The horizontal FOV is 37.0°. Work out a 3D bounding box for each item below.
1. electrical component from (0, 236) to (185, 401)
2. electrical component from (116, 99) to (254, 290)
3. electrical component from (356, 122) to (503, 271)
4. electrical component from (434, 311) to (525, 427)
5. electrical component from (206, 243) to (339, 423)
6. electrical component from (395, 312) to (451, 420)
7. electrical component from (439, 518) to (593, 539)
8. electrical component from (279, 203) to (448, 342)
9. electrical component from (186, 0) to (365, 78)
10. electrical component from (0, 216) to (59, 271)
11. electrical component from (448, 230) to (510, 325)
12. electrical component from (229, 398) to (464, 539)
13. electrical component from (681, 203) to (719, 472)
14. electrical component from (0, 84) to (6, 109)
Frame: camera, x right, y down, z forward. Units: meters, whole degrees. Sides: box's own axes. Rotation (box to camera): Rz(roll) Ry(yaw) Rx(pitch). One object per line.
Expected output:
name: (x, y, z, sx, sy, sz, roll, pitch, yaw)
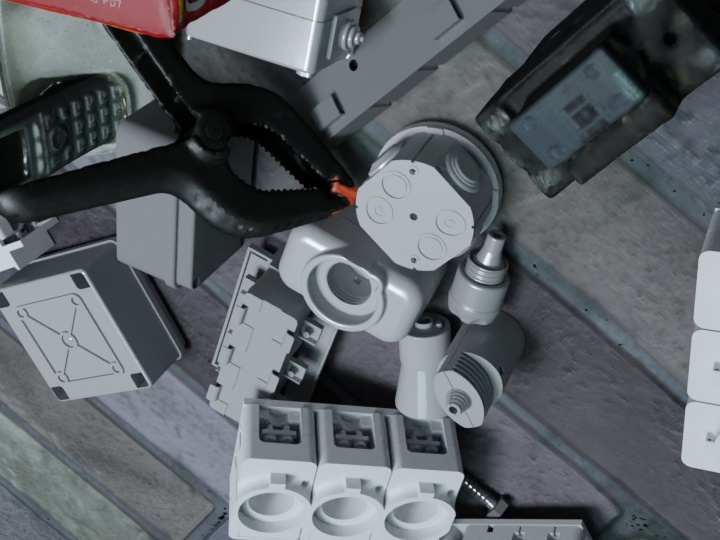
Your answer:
electrical component: (-0.208, 0.039, 0.827, 0.109, 0.056, 0.108, -12, 115, 33)
electrical component: (-0.113, -0.053, 0.701, 0.057, 0.078, 0.113, 22, 129, 17)
electrical component: (0.041, -0.044, 0.644, 0.080, 0.051, 0.080, 13, 126, 19)
electrical component: (0.072, 0.064, 0.680, 0.043, 0.081, 0.043, 14, 126, 19)
electrical component: (-0.064, 0.051, 0.755, 0.079, 0.063, 0.121, 29, 130, 8)
electrical component: (0.044, 0.062, 0.721, 0.044, 0.044, 0.065, 8, 120, 23)
electrical component: (0.087, 0.240, 0.793, 0.186, 0.060, 0.105, -8, 128, 32)
electrical component: (0.000, 0.000, 0.689, 0.095, 0.059, 0.053, 29, 130, 7)
electrical component: (-0.040, -0.151, 0.603, 0.096, 0.062, 0.061, 20, 118, 15)
electrical component: (-0.278, -0.032, 0.826, 0.081, 0.042, 0.063, -15, 109, 34)
electrical component: (0.077, 0.003, 0.668, 0.035, 0.035, 0.061, 23, 127, 12)
electrical component: (-0.012, 0.147, 0.750, 0.150, 0.061, 0.089, 6, 131, -10)
electrical component: (0.233, 0.047, 0.598, 0.089, 0.061, 0.150, 9, 125, 23)
electrical component: (-0.235, -0.132, 0.733, 0.055, 0.045, 0.045, 3, 122, 27)
